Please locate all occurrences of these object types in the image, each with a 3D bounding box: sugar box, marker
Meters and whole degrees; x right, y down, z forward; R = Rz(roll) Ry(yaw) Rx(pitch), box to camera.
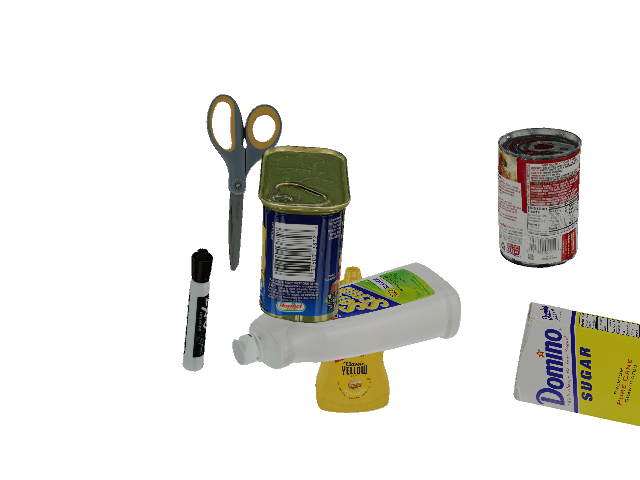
[{"bbox_3d":[0.278,0.123,1.017,0.176,0.093,0.048,9,22,10],"label":"sugar box"},{"bbox_3d":[-0.109,0.062,0.951,0.020,0.121,0.020,7,28,-4],"label":"marker"}]

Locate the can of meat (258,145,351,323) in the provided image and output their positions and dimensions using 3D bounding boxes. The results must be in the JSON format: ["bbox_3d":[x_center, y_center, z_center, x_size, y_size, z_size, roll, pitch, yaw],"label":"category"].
[{"bbox_3d":[-0.012,-0.005,0.703,0.057,0.084,0.102,3,25,-2],"label":"can of meat"}]

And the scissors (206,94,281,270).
[{"bbox_3d":[-0.078,-0.073,1.224,0.096,0.202,0.016,-12,-6,-14],"label":"scissors"}]

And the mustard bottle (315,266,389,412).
[{"bbox_3d":[0.042,0.126,1.383,0.096,0.192,0.058,-2,18,-4],"label":"mustard bottle"}]

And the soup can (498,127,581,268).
[{"bbox_3d":[0.185,-0.036,0.903,0.068,0.102,0.068,-4,25,2],"label":"soup can"}]

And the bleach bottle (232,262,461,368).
[{"bbox_3d":[0.025,0.094,1.179,0.250,0.068,0.103,-15,33,-26],"label":"bleach bottle"}]
